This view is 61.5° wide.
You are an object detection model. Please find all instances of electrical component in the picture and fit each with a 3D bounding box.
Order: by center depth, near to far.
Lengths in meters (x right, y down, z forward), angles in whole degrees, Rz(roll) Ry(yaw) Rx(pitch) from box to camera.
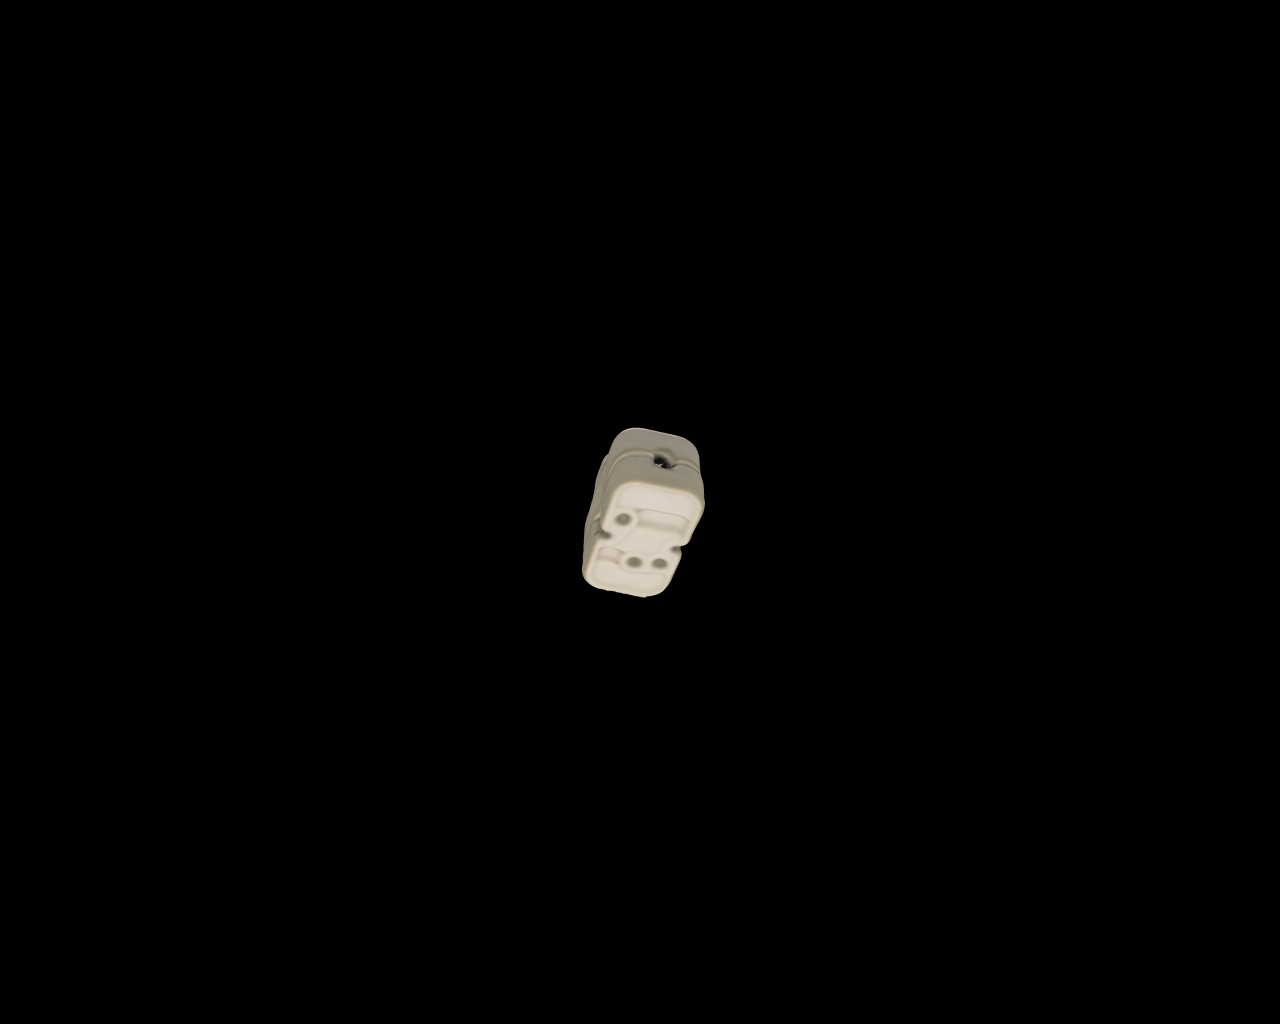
[{"bbox_3d":[0.001,-0.003,0.650,0.054,0.059,0.095,11,-47,-11],"label":"electrical component"}]
